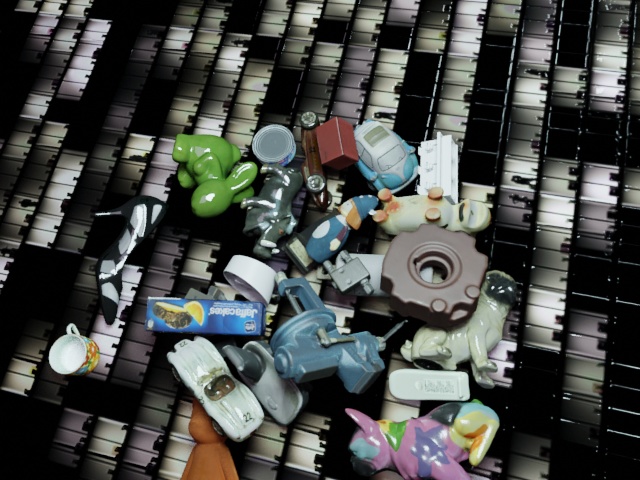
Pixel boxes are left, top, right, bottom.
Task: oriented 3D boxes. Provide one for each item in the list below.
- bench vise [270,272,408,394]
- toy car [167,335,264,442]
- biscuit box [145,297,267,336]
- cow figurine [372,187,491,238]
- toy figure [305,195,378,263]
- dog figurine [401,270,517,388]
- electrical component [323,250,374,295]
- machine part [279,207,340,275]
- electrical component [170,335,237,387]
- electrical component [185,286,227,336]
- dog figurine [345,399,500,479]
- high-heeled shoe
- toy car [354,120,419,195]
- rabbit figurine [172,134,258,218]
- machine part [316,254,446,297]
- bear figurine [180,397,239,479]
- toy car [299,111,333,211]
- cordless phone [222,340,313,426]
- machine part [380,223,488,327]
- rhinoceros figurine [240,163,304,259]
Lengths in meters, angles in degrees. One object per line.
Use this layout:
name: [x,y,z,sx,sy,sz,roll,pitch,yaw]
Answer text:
bench vise: [0.001,0.144,0.907,0.223,0.128,0.241,-11,50,-30]
toy car: [-0.173,0.239,0.882,0.073,0.056,0.202,-30,63,-33]
biscuit box: [-0.196,0.135,0.937,0.203,0.062,0.059,2,77,1]
cow figurine: [0.206,-0.036,0.967,0.195,0.127,0.085,-1,64,24]
toy figure: [0.040,-0.025,0.953,0.154,0.057,0.064,-47,56,10]
dog figurine: [0.239,0.134,0.916,0.172,0.121,0.190,13,60,9]
electrical component: [0.049,0.063,0.912,0.063,0.021,0.094,-33,64,-7]
machine part: [-0.002,-0.003,1.011,0.139,0.039,0.084,-43,90,-11]
electrical component: [-0.202,0.210,0.968,0.119,0.047,0.075,-26,70,-2]
electrical component: [-0.219,0.133,1.002,0.078,0.045,0.102,12,71,33]
dog figurine: [0.150,0.308,0.856,0.219,0.108,0.191,26,77,18]
high-heeled shoe: [-0.365,0.036,1.058,0.145,0.086,0.248,-3,87,-25]
toy car: [0.116,-0.173,1.027,0.109,0.103,0.162,-34,72,-5]
rabbit figurine: [-0.205,-0.109,1.046,0.159,0.121,0.170,-1,55,-15]
machine part: [0.114,0.065,0.957,0.243,0.079,0.079,2,72,8]
bear figurine: [-0.191,0.347,0.879,0.120,0.132,0.196,-6,76,24]
toy car: [-0.012,-0.154,1.045,0.053,0.089,0.202,-7,72,6]
cordless phone: [-0.089,0.225,0.874,0.089,0.184,0.147,-42,70,-7]
machine part: [0.185,0.053,0.876,0.179,0.056,0.179,-4,54,5]
rhinoceros figurine: [-0.091,-0.055,1.036,0.112,0.073,0.190,19,74,5]
